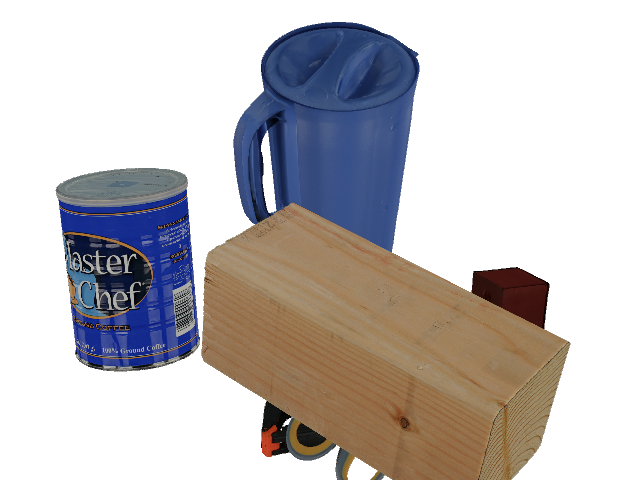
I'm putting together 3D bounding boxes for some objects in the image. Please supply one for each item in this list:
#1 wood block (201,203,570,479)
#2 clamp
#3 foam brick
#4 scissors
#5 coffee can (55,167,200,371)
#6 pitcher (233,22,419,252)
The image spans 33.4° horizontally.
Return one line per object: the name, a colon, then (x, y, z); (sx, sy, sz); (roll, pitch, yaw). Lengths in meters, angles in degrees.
wood block: (0.033, 0.069, 0.656); (0.206, 0.091, 0.090); (28, 40, 28)
clamp: (-0.006, 0.158, 1.086); (0.171, 0.039, 0.120); (-23, 34, -36)
foam brick: (0.172, 0.070, 0.984); (0.051, 0.078, 0.053); (-6, 18, -24)
scissors: (0.033, 0.113, 0.882); (0.096, 0.201, 0.016); (9, -35, 9)
coffee can: (-0.153, 0.021, 0.859); (0.103, 0.140, 0.103); (-3, 16, 1)
pitcher: (0.007, -0.060, 0.967); (0.149, 0.243, 0.145); (4, 43, 4)
